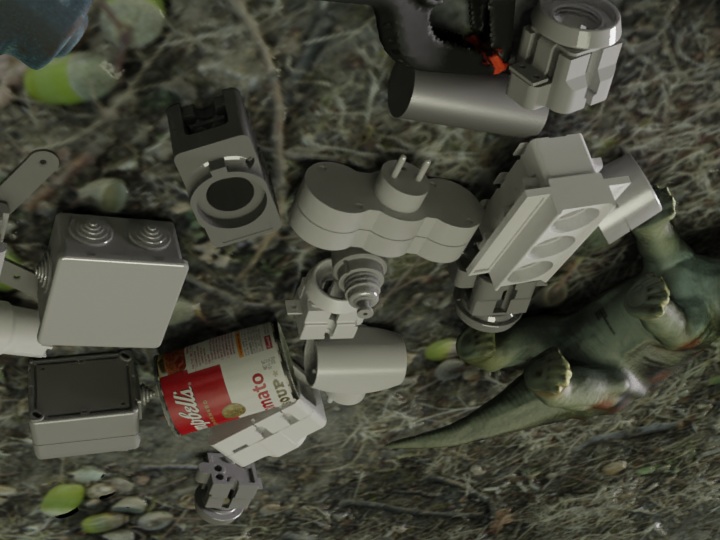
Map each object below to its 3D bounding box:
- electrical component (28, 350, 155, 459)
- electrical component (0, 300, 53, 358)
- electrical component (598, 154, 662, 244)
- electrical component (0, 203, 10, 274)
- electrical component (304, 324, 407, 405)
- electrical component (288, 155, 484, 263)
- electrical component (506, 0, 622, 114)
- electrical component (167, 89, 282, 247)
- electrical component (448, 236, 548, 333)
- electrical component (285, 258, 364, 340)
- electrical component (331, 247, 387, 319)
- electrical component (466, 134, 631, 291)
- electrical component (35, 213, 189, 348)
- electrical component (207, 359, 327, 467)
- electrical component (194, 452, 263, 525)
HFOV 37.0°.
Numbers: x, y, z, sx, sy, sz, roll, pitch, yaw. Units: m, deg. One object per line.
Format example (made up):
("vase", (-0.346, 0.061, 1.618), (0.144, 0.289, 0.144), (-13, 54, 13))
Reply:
("electrical component", (-0.211, 0.108, 0.850), (0.096, 0.061, 0.061), (-4, 138, -13))
("electrical component", (-0.251, 0.044, 0.785), (0.046, 0.040, 0.040), (14, 131, -38))
("electrical component", (0.193, -0.054, 0.807), (0.047, 0.055, 0.055), (-30, 137, 11))
("electrical component", (-0.279, -0.014, 0.697), (0.089, 0.050, 0.055), (9, 130, -23))
("electrical component", (-0.008, 0.086, 0.905), (0.077, 0.044, 0.079), (0, 137, -18))
("electrical component", (0.026, -0.052, 0.756), (0.138, 0.052, 0.073), (6, 134, -24))
("electrical component", (0.133, -0.141, 0.685), (0.078, 0.058, 0.057), (-23, 141, -29))
("electrical component", (-0.088, -0.063, 0.705), (0.050, 0.055, 0.089), (-17, 139, 0))
("electrical component", (0.106, 0.012, 0.850), (0.078, 0.058, 0.057), (-2, 134, -15))
("electrical component", (-0.023, 0.023, 0.830), (0.066, 0.048, 0.055), (0, 144, -18))
("electrical component", (0.000, 0.000, 0.789), (0.040, 0.078, 0.040), (-5, 144, -3))
("electrical component", (0.127, -0.041, 0.769), (0.079, 0.063, 0.121), (-9, 157, -18))
("electrical component", (-0.177, 0.008, 0.755), (0.100, 0.048, 0.099), (4, 134, -26))
("electrical component", (-0.079, 0.123, 0.918), (0.089, 0.050, 0.055), (-28, 137, 13))
("electrical component", (-0.125, 0.203, 0.996), (0.066, 0.048, 0.055), (8, 126, -25))
